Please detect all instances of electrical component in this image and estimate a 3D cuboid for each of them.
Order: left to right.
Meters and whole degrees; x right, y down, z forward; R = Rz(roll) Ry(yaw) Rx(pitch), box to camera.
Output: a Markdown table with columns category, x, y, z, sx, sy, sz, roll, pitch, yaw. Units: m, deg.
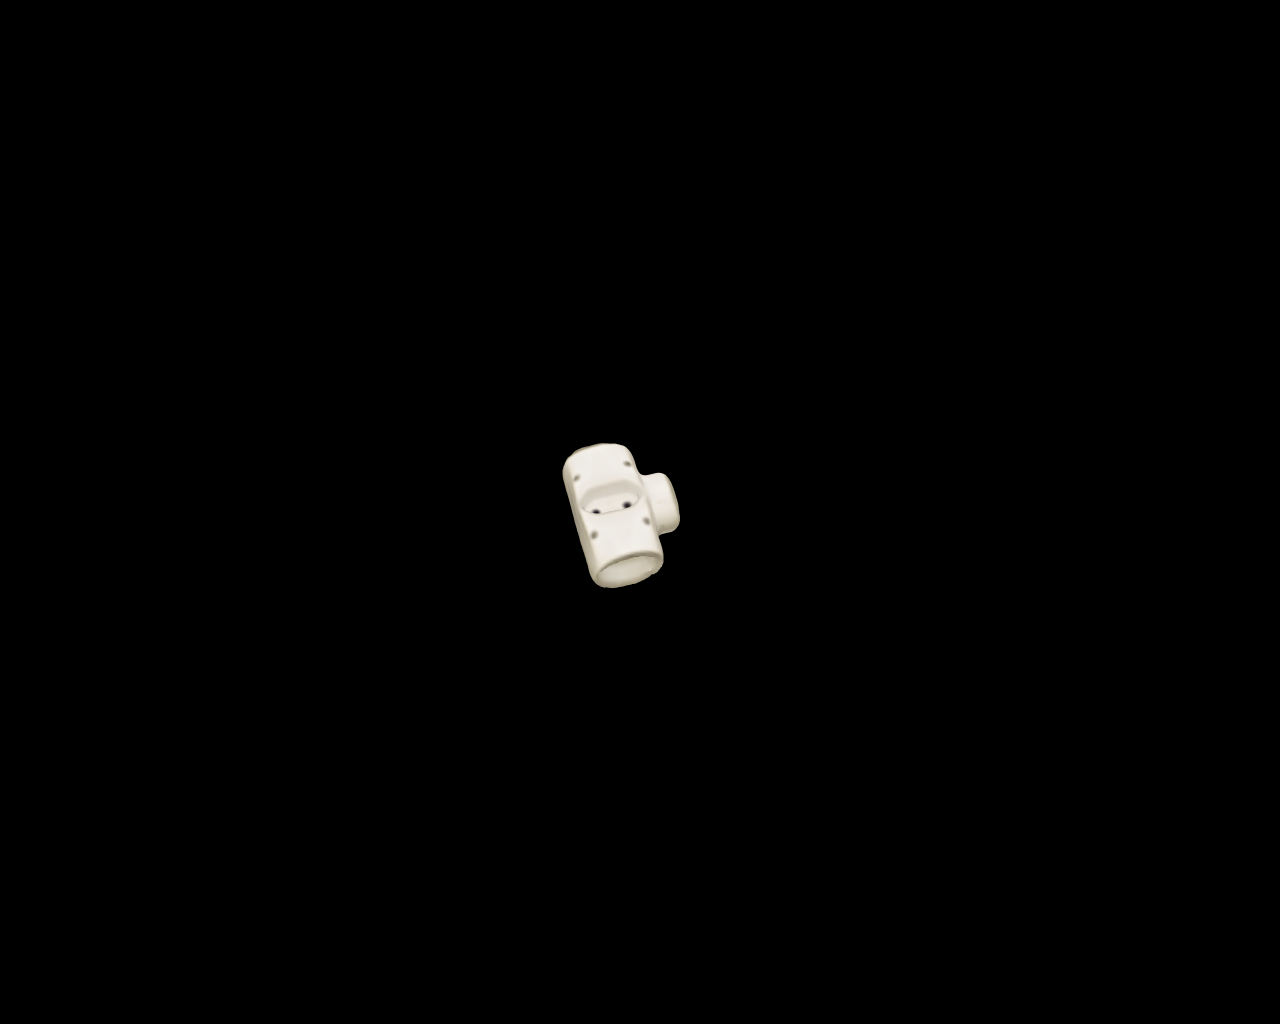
| category | x | y | z | sx | sy | sz | roll | pitch | yaw |
| --- | --- | --- | --- | --- | --- | --- | --- | --- | --- |
| electrical component | 0.001 | -0.003 | 0.650 | 0.079 | 0.077 | 0.043 | -13 | -28 | -7 |
